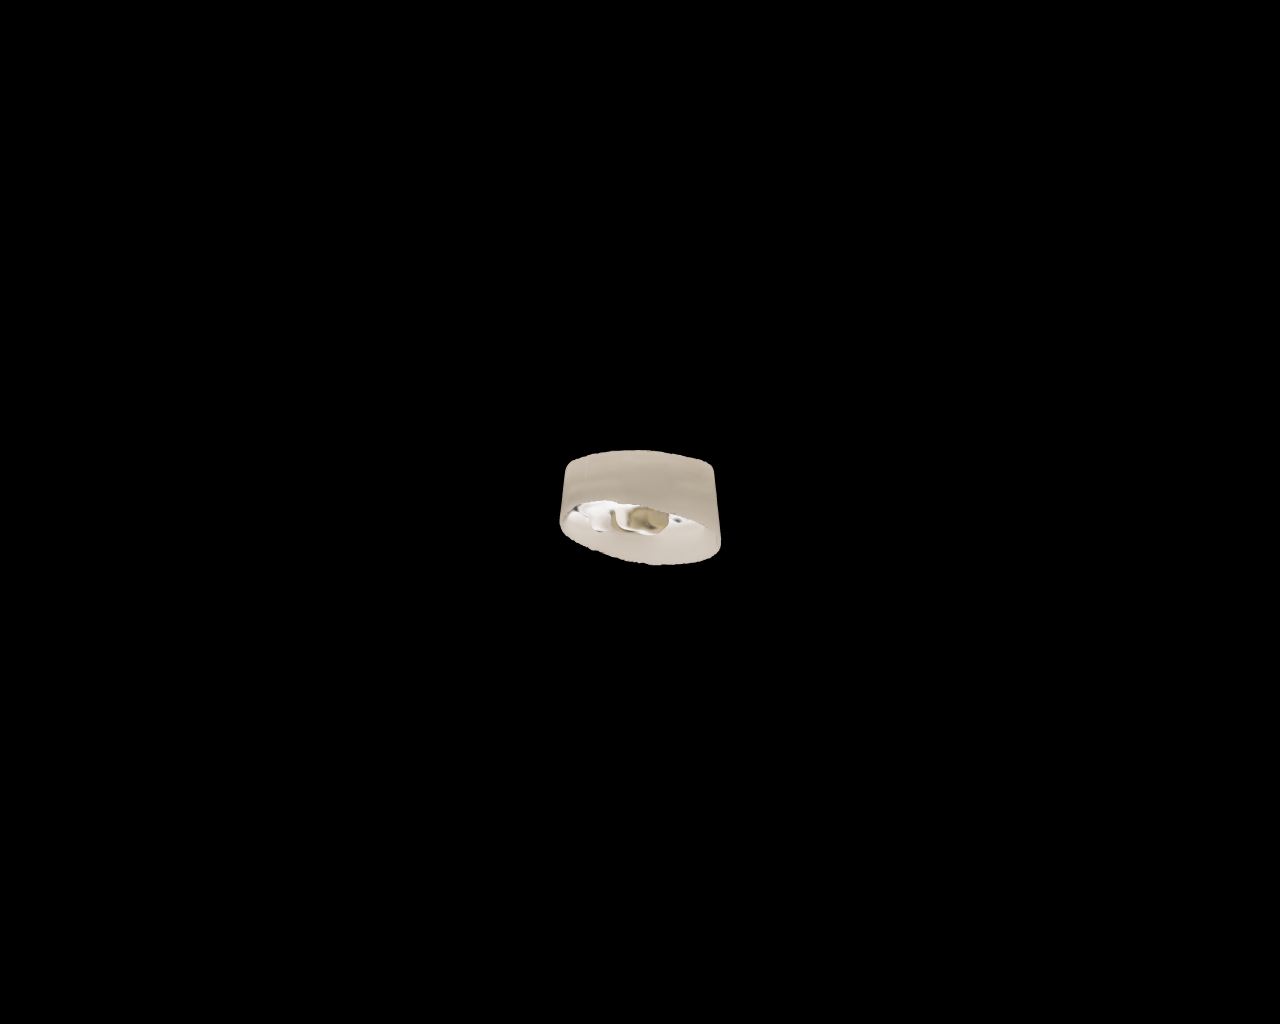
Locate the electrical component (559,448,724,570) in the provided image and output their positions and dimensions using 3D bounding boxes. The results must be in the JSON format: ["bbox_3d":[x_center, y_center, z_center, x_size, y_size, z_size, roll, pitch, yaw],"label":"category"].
[{"bbox_3d":[0.001,-0.003,0.650,0.099,0.064,0.099,0,-11,0],"label":"electrical component"}]
